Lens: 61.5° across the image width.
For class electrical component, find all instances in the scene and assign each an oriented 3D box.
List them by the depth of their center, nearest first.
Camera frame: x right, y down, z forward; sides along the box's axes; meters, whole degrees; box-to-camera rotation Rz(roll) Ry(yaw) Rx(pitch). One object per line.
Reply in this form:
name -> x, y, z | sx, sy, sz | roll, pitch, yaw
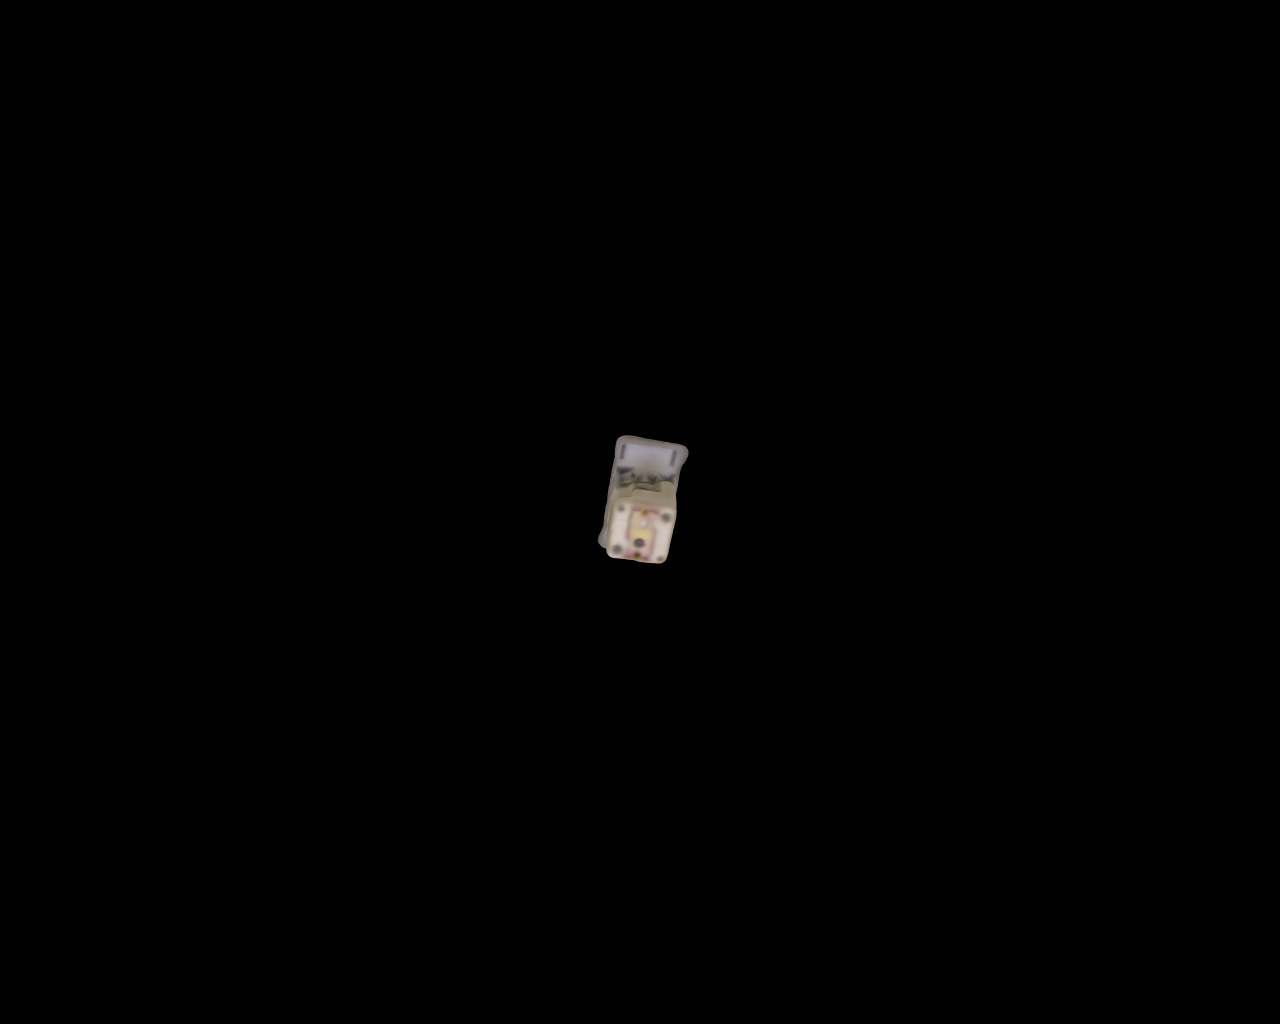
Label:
electrical component -> 0.001, -0.003, 0.650 | 0.042, 0.080, 0.064 | 7, 32, -5
